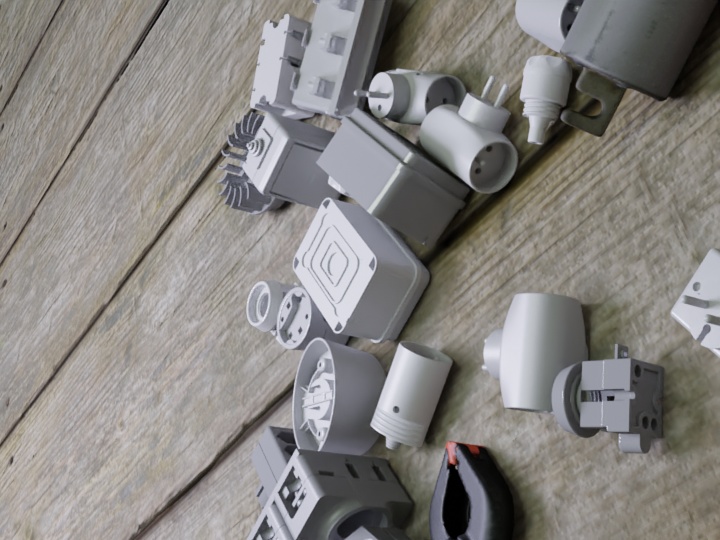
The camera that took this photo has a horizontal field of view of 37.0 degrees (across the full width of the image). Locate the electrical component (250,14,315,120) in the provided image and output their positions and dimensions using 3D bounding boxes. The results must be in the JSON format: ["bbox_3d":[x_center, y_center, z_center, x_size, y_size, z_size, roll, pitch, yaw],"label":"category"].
[{"bbox_3d":[-0.066,-0.198,1.064,0.050,0.056,0.089,2,81,55],"label":"electrical component"}]

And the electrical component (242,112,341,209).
[{"bbox_3d":[-0.059,-0.098,0.985,0.061,0.096,0.061,-62,38,20],"label":"electrical component"}]

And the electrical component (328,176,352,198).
[{"bbox_3d":[0.002,-0.095,0.945,0.043,0.043,0.062,45,114,51],"label":"electrical component"}]

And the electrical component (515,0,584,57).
[{"bbox_3d":[0.156,-0.193,0.754,0.079,0.044,0.077,-49,24,5],"label":"electrical component"}]

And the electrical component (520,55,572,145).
[{"bbox_3d":[0.132,-0.122,0.776,0.035,0.035,0.061,11,90,56],"label":"electrical component"}]

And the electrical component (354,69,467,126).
[{"bbox_3d":[0.034,-0.143,0.884,0.077,0.079,0.044,21,109,55],"label":"electrical component"}]

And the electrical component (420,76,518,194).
[{"bbox_3d":[0.090,-0.110,0.824,0.077,0.043,0.079,47,117,50],"label":"electrical component"}]

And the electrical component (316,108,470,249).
[{"bbox_3d":[0.026,-0.076,0.869,0.057,0.078,0.113,-55,39,10],"label":"electrical component"}]

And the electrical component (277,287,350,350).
[{"bbox_3d":[-0.039,0.046,0.954,0.055,0.047,0.055,-23,61,50],"label":"electrical component"}]

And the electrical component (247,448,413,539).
[{"bbox_3d":[-0.034,0.222,0.851,0.150,0.089,0.061,-62,37,20],"label":"electrical component"}]

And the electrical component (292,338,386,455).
[{"bbox_3d":[-0.023,0.108,0.895,0.099,0.064,0.099,-23,61,50],"label":"electrical component"}]

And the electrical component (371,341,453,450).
[{"bbox_3d":[0.038,0.100,0.830,0.043,0.043,0.081,32,106,54],"label":"electrical component"}]

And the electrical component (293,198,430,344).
[{"bbox_3d":[0.000,0.000,0.904,0.078,0.057,0.113,-62,37,21],"label":"electrical component"}]

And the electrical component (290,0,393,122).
[{"bbox_3d":[-0.018,-0.200,0.978,0.079,0.063,0.121,-11,-63,-83],"label":"electrical component"}]

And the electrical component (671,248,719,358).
[{"bbox_3d":[0.206,0.027,0.586,0.047,0.076,0.083,-63,37,20],"label":"electrical component"}]

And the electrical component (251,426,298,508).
[{"bbox_3d":[-0.067,0.189,0.948,0.076,0.047,0.065,-61,37,22],"label":"electrical component"}]

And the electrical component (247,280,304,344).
[{"bbox_3d":[-0.071,0.036,0.995,0.048,0.055,0.066,41,113,52],"label":"electrical component"}]

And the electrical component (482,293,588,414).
[{"bbox_3d":[0.112,0.058,0.737,0.079,0.044,0.077,-6,74,54],"label":"electrical component"}]

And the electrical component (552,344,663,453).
[{"bbox_3d":[0.154,0.080,0.670,0.055,0.048,0.066,-8,72,46],"label":"electrical component"}]
